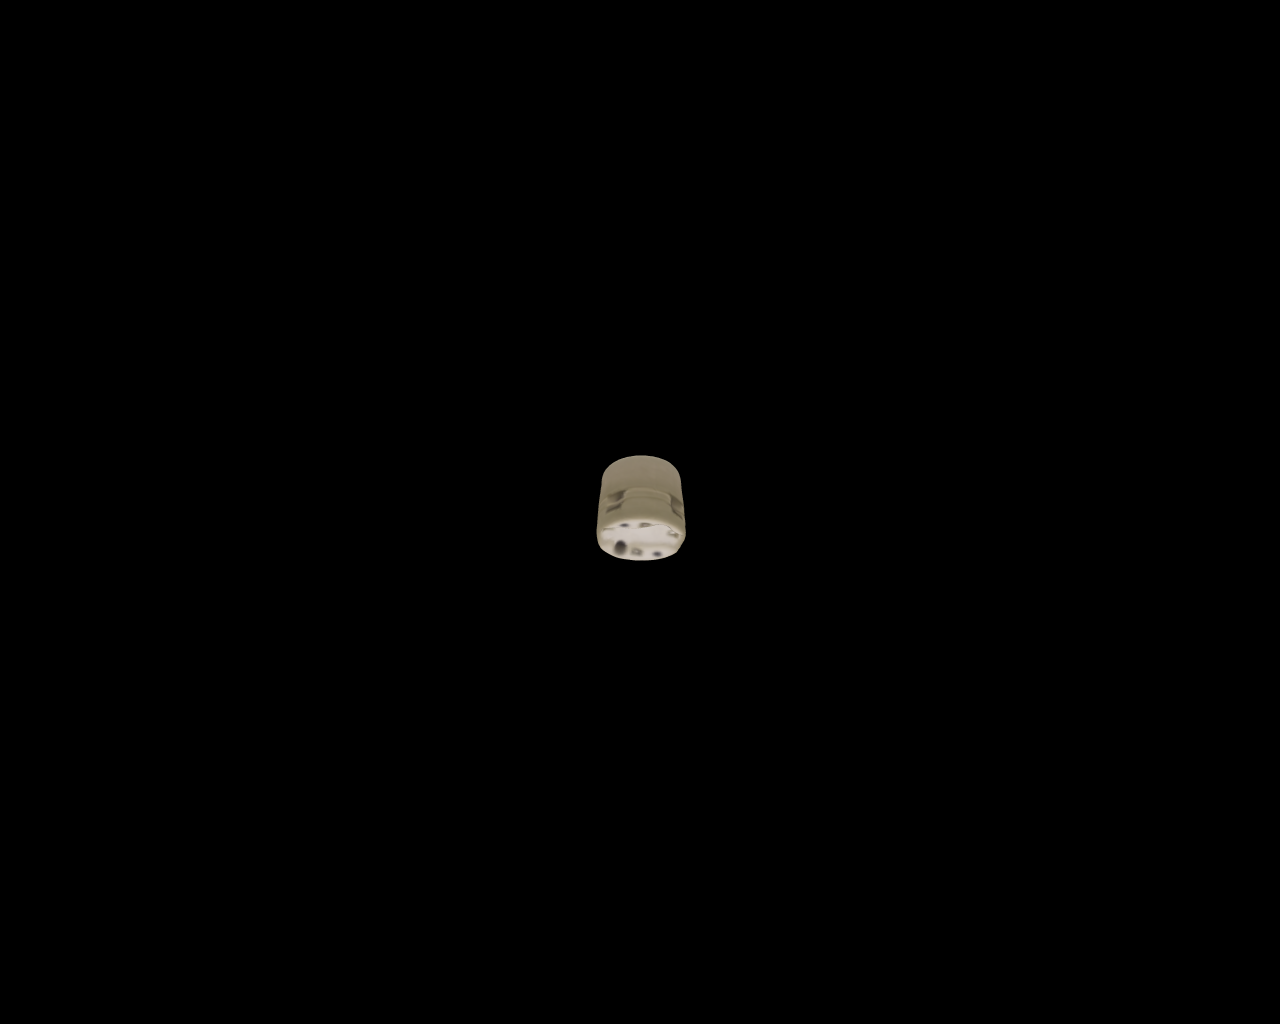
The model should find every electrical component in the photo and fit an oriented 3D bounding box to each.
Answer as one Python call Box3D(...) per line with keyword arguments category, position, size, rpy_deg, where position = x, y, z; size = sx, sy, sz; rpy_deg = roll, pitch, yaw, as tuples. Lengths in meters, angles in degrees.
Box3D(category="electrical component", position=(0.001, -0.003, 0.650), size=(0.055, 0.047, 0.055), rpy_deg=(0, -31, 0))
